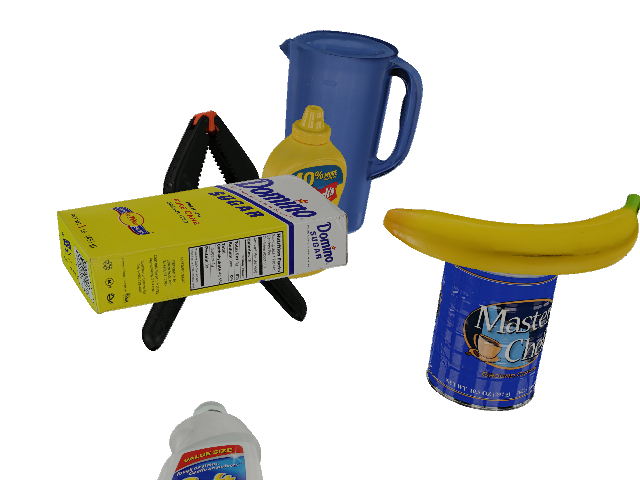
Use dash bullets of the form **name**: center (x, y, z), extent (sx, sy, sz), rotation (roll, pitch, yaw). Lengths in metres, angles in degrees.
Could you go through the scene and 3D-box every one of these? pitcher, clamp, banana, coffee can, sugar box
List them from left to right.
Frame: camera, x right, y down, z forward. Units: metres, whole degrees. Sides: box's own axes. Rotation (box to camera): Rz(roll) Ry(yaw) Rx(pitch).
- **sugar box**: center (-0.079, -0.002, 0.720), extent (0.176, 0.048, 0.093), rotation (-13, 27, -22)
- **clamp**: center (-0.085, -0.010, 0.964), extent (0.164, 0.210, 0.036), rotation (-1, 1, -34)
- **pitcher**: center (0.025, -0.130, 1.325), extent (0.144, 0.243, 0.149), rotation (-3, 25, -22)
- **coffee can**: center (0.157, 0.069, 0.976), extent (0.103, 0.140, 0.103), rotation (5, 23, -2)
- **banana**: center (0.147, -0.001, 0.771), extent (0.197, 0.037, 0.069), rotation (-2, 28, -7)

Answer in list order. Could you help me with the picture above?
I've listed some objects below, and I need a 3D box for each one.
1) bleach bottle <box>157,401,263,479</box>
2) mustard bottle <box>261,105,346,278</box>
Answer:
- **bleach bottle**: center (-0.093, 0.209, 0.826), extent (0.102, 0.068, 0.251), rotation (-3, 27, -5)
- **mustard bottle**: center (-0.019, -0.054, 1.150), extent (0.096, 0.192, 0.058), rotation (-9, 32, -30)
